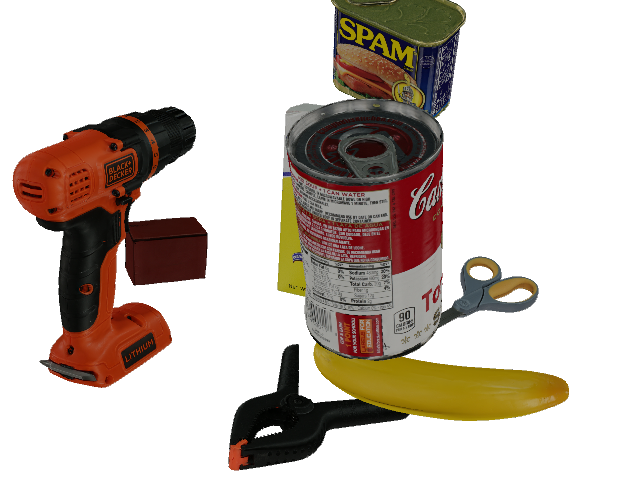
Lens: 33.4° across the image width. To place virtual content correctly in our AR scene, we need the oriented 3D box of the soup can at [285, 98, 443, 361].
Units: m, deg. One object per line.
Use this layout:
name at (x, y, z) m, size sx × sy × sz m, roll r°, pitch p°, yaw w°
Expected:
soup can at (0.022, -0.004, 0.486) m, size 0.068 × 0.102 × 0.068 m, roll -3°, pitch 36°, yaw 2°

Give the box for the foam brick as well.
foam brick at (-0.161, 0.010, 1.108) m, size 0.078 × 0.051 × 0.053 m, roll -5°, pitch 22°, yaw -19°

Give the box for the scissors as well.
scissors at (0.148, 0.060, 1.155) m, size 0.201 × 0.016 × 0.096 m, roll -10°, pitch 40°, yaw -30°

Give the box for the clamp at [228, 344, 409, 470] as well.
clamp at (-0.013, 0.180, 1.092) m, size 0.165 × 0.036 × 0.209 m, roll 17°, pitch 28°, yaw 25°

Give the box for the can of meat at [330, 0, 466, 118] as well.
can of meat at (0.057, -0.148, 0.827) m, size 0.102 × 0.084 × 0.057 m, roll 29°, pitch 54°, yaw 23°

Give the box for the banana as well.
banana at (0.068, 0.093, 0.742) m, size 0.198 × 0.037 × 0.069 m, roll 12°, pitch 35°, yaw 30°

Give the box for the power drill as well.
power drill at (-0.152, 0.001, 0.800) m, size 0.057 × 0.188 × 0.184 m, roll 11°, pitch 23°, yaw 27°

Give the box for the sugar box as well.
sugar box at (0.011, -0.033, 0.983) m, size 0.093 × 0.176 × 0.048 m, roll 11°, pitch 20°, yaw 26°
